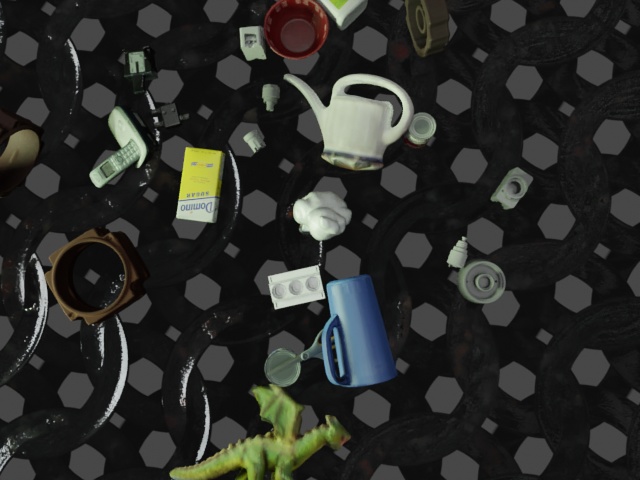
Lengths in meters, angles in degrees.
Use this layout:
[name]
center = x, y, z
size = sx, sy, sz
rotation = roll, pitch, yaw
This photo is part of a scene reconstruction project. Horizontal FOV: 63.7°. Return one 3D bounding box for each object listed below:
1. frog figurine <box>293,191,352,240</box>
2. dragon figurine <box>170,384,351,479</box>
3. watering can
[frog figurine]
center = 0.004, -0.060, 1.196
size = 0.137, 0.159, 0.123
rotation = 16, 87, 3
[dragon figurine]
center = -0.132, 0.465, 1.213
size = 0.410, 0.120, 0.247
rotation = 7, 70, 1
[watering can]
center = 0.053, -0.288, 1.237
size = 0.349, 0.104, 0.223
rotation = 15, 100, 25
